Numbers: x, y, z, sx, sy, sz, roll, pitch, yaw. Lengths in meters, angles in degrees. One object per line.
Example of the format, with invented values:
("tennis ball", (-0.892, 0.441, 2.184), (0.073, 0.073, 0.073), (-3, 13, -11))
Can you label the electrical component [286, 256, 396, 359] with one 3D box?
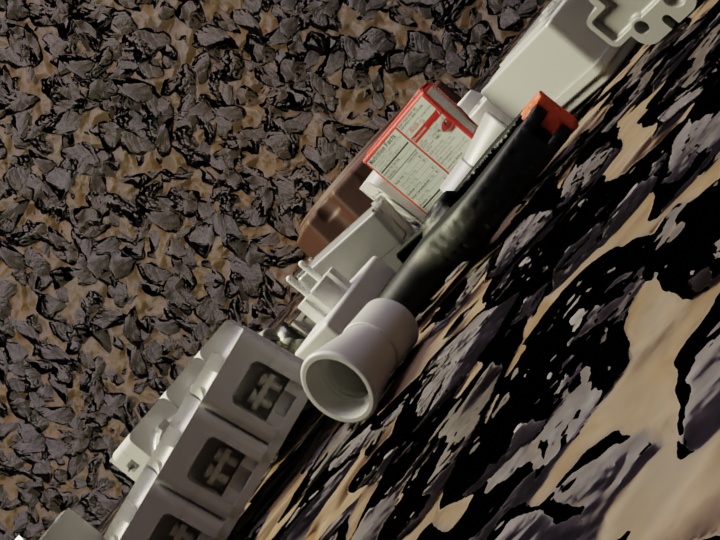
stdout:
("electrical component", (-0.017, 0.024, 0.744), (0.047, 0.076, 0.083), (-47, 5, 43))

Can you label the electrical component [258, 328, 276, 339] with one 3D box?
("electrical component", (-0.091, 0.096, 1.071), (0.057, 0.058, 0.078), (-52, 2, 23))

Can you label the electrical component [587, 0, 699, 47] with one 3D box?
("electrical component", (0.171, -0.173, 0.621), (0.057, 0.058, 0.078), (-56, 6, -34))

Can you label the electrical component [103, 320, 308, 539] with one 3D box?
("electrical component", (-0.090, 0.111, 0.658), (0.150, 0.062, 0.089), (-60, 4, -3))

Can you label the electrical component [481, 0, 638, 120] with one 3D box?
("electrical component", (0.150, -0.161, 0.744), (0.108, 0.056, 0.109), (-52, 4, -25))

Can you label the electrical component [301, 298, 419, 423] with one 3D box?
("electrical component", (0.003, 0.044, 0.567), (0.044, 0.044, 0.065), (-47, 0, 42))

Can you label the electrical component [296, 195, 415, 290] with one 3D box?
("electrical component", (0.000, 0.000, 0.819), (0.096, 0.061, 0.061), (-41, 6, 14))

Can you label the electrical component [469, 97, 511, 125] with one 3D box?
("electrical component", (0.112, -0.116, 0.822), (0.055, 0.047, 0.055), (-50, 3, 4))

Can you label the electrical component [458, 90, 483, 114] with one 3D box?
("electrical component", (0.096, -0.111, 0.887), (0.058, 0.057, 0.078), (-49, 4, 15))

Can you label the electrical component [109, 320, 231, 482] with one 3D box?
("electrical component", (-0.125, 0.125, 0.913), (0.150, 0.089, 0.061), (-53, 5, -40))

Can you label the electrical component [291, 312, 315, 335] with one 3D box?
("electrical component", (-0.058, 0.074, 1.000), (0.081, 0.042, 0.064), (-49, 2, 5))

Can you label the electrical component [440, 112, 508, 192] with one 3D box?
("electrical component", (0.086, -0.070, 0.740), (0.065, 0.044, 0.044), (-54, 3, 12))

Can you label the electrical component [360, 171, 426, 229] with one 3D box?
("electrical component", (0.049, -0.069, 0.877), (0.057, 0.078, 0.113), (-53, 4, -2))

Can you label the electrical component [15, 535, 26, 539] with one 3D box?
("electrical component", (-0.231, 0.235, 0.745), (0.063, 0.121, 0.078), (25, 69, 40))

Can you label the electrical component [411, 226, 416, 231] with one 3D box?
("electrical component", (0.016, -0.004, 0.890), (0.079, 0.043, 0.077), (-50, 4, 0))

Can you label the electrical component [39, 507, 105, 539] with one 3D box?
("electrical component", (-0.196, 0.233, 0.659), (0.150, 0.089, 0.062), (-51, 4, -20))
